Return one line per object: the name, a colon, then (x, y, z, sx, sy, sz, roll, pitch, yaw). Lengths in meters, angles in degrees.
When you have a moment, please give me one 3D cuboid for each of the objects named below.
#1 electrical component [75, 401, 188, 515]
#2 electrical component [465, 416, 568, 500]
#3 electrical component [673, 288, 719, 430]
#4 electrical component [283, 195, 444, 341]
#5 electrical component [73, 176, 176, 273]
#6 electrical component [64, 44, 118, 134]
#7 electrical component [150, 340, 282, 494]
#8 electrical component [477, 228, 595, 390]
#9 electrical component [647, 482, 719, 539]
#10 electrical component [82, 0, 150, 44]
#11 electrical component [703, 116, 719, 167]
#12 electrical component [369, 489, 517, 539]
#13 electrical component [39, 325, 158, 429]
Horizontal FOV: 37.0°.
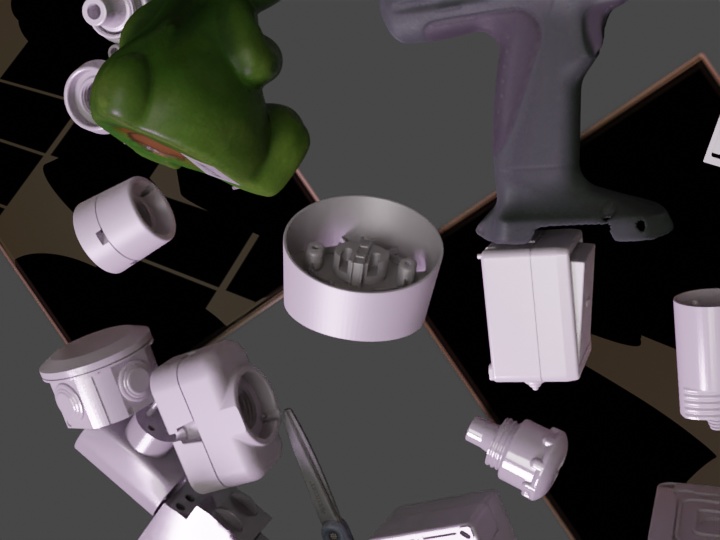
electrical component: (-0.156, 0.125, 0.782, 0.077, 0.043, 0.079, 39, 113, 6)
electrical component: (0.099, 0.115, 0.690, 0.062, 0.048, 0.048, 25, 111, 19)
electrical component: (0.210, 0.055, 0.635, 0.043, 0.043, 0.081, -3, 103, 20)
electrical component: (0.000, 0.000, 0.668, 0.099, 0.099, 0.064, 15, 114, 15)
electrical component: (-0.160, -0.032, 0.738, 0.047, 0.055, 0.055, -27, 94, 20)
electrical component: (-0.164, -0.116, 0.716, 0.048, 0.055, 0.066, -6, 102, 21)
electrical component: (-0.096, 0.101, 0.749, 0.059, 0.054, 0.095, -18, 97, 23)
electrical component: (0.112, 0.027, 0.652, 0.061, 0.062, 0.096, -3, 103, 20)
electrical component: (0.208, 0.174, 0.629, 0.078, 0.113, 0.057, 3, 102, 19)
electrical component: (-0.155, -0.168, 0.696, 0.048, 0.062, 0.048, 5, 105, 18)
electrical component: (0.243, -0.105, 0.571, 0.079, 0.063, 0.121, 20, 109, 14)
electrical component: (0.054, 0.190, 0.719, 0.096, 0.061, 0.061, -18, 97, 30)
electrical component: (-0.180, 0.074, 0.759, 0.080, 0.080, 0.051, -12, 104, 22)
